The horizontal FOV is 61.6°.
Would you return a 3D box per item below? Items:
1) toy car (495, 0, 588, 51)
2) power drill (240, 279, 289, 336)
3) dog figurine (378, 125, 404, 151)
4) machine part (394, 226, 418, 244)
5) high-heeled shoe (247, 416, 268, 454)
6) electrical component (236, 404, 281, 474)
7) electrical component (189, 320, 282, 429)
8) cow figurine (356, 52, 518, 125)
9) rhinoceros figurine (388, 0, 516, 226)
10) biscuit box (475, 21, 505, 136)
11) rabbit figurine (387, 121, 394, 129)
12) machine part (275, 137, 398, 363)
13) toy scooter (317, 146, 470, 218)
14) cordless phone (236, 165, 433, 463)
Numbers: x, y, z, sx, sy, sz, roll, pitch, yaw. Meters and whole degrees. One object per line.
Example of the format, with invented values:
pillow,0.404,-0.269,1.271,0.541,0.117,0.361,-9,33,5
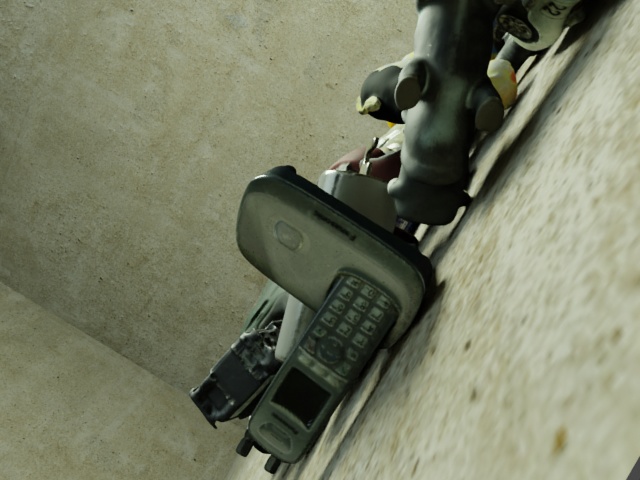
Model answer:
toy car,0.171,-0.181,0.344,0.073,0.056,0.202,-54,-1,4
power drill,-0.016,0.067,0.771,0.207,0.086,0.232,7,58,56
dog figurine,0.156,-0.149,0.833,0.190,0.121,0.172,-46,24,11
machine part,0.042,0.059,0.590,0.179,0.056,0.179,-58,-3,-5
high-heeled shoe,-0.034,0.182,0.754,0.249,0.086,0.145,-65,2,-36
electrical component,-0.047,0.202,0.590,0.094,0.063,0.021,-58,-4,-18
electrical component,-0.068,0.151,0.624,0.115,0.058,0.134,-45,-19,11
cow figurine,0.105,-0.145,0.523,0.098,0.068,0.167,-23,22,-18
rhinoceros figurine,0.088,-0.104,0.396,0.112,0.073,0.190,-73,-12,-79
biscuit box,0.181,-0.199,0.633,0.202,0.059,0.063,-61,28,-5
rabbit figurine,0.160,-0.177,0.969,0.162,0.122,0.173,-25,-51,-31
machine part,0.017,0.029,0.469,0.079,0.079,0.243,89,-166,-85
toy scooter,0.089,-0.075,0.563,0.184,0.075,0.135,-4,31,49
cordless phone,-0.020,0.055,0.393,0.184,0.147,0.088,-58,-11,7
